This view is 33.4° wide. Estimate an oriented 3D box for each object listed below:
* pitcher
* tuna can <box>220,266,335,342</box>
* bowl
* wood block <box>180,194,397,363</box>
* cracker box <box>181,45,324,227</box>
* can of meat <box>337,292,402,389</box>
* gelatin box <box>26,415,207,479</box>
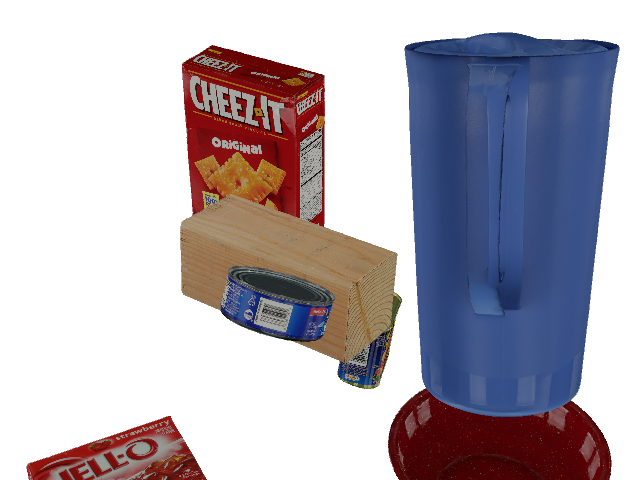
[{"bbox_3d":[0.118,-0.010,0.693,0.149,0.243,0.145,-9,17,-28],"label":"pitcher"},{"bbox_3d":[-0.034,0.049,0.829,0.086,0.034,0.086,15,9,-3],"label":"tuna can"},{"bbox_3d":[0.130,0.172,0.794,0.162,0.055,0.162,-1,34,0],"label":"bowl"},{"bbox_3d":[-0.036,0.035,1.089,0.206,0.091,0.090,20,34,28],"label":"wood block"},{"bbox_3d":[-0.080,-0.110,1.288,0.164,0.214,0.072,19,39,26],"label":"cracker box"},{"bbox_3d":[0.057,0.116,1.270,0.057,0.084,0.102,13,26,9],"label":"can of meat"},{"bbox_3d":[-0.113,0.140,0.599,0.089,0.030,0.073,-16,28,-20],"label":"gelatin box"}]
